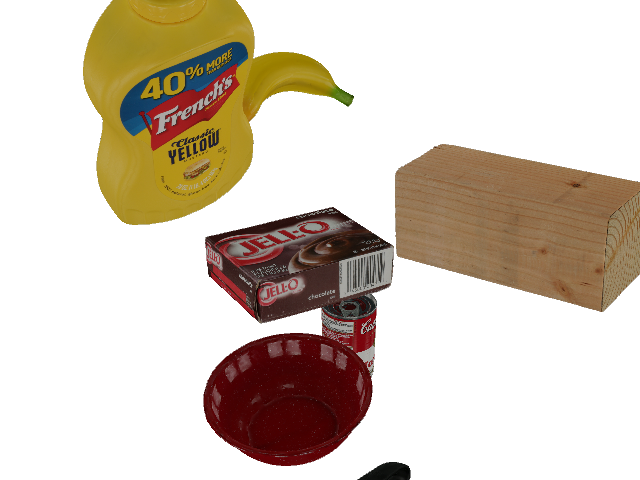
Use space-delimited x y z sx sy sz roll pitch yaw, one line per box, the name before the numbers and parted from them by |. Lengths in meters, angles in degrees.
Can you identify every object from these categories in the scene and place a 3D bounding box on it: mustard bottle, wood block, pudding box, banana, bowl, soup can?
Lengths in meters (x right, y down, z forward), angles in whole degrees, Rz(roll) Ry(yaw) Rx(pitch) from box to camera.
mustard bottle | -0.082 -0.090 0.592 0.096 0.058 0.192 -25 -28 -20
wood block | 0.177 -0.018 0.964 0.206 0.090 0.090 15 31 34
pudding box | -0.016 0.015 0.782 0.113 0.039 0.090 -12 27 -26
banana | -0.039 -0.144 0.979 0.070 0.037 0.197 36 30 20
bowl | -0.029 0.162 1.023 0.162 0.055 0.162 -4 37 3
soup can | 0.033 0.119 1.307 0.068 0.102 0.068 1 28 0

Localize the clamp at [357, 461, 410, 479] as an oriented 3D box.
clamp | -0.027 0.197 0.645 0.210 0.036 0.164 -4 27 3
